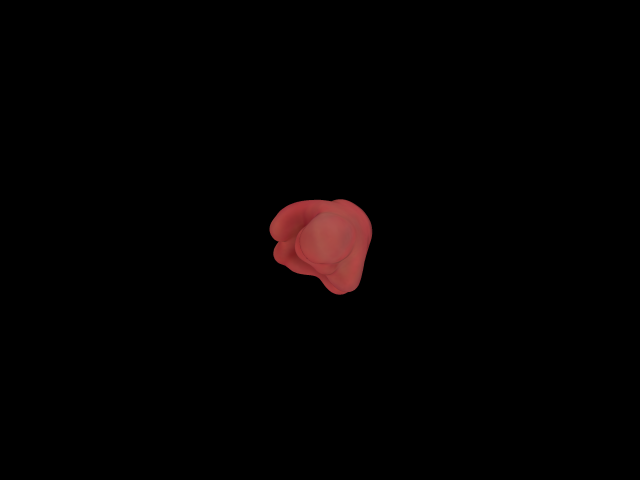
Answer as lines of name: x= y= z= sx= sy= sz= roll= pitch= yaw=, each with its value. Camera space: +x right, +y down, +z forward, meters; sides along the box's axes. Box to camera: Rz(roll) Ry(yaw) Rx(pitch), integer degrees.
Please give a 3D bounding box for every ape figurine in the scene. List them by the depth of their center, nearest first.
ape figurine: x=0.004 y=0.001 z=0.400 sx=0.076 sy=0.092 sz=0.078 roll=-28 pitch=83 yaw=-3
